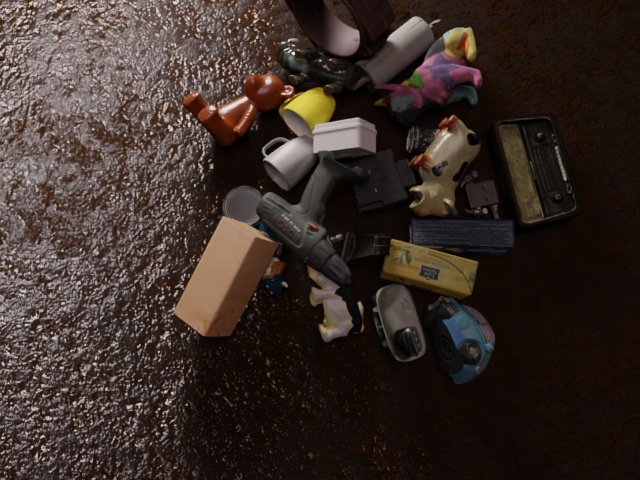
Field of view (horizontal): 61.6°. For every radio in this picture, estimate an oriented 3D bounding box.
[{"bbox_3d":[0.428,-0.135,1.079,0.131,0.073,0.229,-11,79,1],"label":"radio"}]

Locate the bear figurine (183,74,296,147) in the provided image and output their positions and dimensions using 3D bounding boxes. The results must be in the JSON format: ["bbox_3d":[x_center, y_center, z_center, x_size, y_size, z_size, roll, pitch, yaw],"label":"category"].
[{"bbox_3d":[-0.160,-0.288,1.108,0.196,0.131,0.120,-42,50,1],"label":"bear figurine"}]

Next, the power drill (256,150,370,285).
[{"bbox_3d":[0.010,-0.053,1.030,0.232,0.086,0.207,33,90,12],"label":"power drill"}]

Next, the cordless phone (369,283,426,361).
[{"bbox_3d":[0.144,0.149,0.978,0.089,0.184,0.146,-16,79,4],"label":"cordless phone"}]

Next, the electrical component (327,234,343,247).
[{"bbox_3d":[-0.002,-0.003,1.096,0.094,0.021,0.063,-22,78,-2],"label":"electrical component"}]

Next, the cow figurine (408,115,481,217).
[{"bbox_3d":[0.240,-0.129,1.044,0.127,0.085,0.195,36,88,-3],"label":"cow figurine"}]

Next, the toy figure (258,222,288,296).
[{"bbox_3d":[-0.098,0.035,1.075,0.058,0.064,0.154,4,74,-21],"label":"toy figure"}]

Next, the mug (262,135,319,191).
[{"bbox_3d":[-0.060,-0.171,1.110,0.107,0.080,0.110,-39,65,-14],"label":"mug"}]

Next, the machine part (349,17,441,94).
[{"bbox_3d":[0.157,-0.392,1.141,0.243,0.079,0.079,-41,80,-6],"label":"machine part"}]

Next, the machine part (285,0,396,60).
[{"bbox_3d":[0.035,-0.464,1.080,0.087,0.200,0.202,-50,36,-14],"label":"machine part"}]

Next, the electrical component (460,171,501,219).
[{"bbox_3d":[0.322,-0.088,1.088,0.078,0.045,0.102,-5,78,3],"label":"electrical component"}]

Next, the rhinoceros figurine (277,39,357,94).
[{"bbox_3d":[-0.014,-0.367,1.116,0.191,0.073,0.112,26,41,24],"label":"rhinoceros figurine"}]

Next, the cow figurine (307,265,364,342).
[{"bbox_3d":[0.029,0.107,1.049,0.098,0.068,0.167,-12,81,-6],"label":"cow figurine"}]

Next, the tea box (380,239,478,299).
[{"bbox_3d":[0.207,0.058,1.037,0.170,0.098,0.068,14,79,7],"label":"tea box"}]

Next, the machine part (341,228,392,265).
[{"bbox_3d":[0.084,0.012,1.039,0.039,0.139,0.084,29,76,-27],"label":"machine part"}]

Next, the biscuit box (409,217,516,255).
[{"bbox_3d":[0.280,-0.006,1.066,0.203,0.059,0.063,2,77,3],"label":"biscuit box"}]

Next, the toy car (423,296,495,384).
[{"bbox_3d":[0.272,0.182,1.016,0.103,0.109,0.162,-11,65,-24],"label":"toy car"}]

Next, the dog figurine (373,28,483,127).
[{"bbox_3d":[0.216,-0.333,1.114,0.219,0.108,0.191,-8,79,3],"label":"dog figurine"}]

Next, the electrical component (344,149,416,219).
[{"bbox_3d":[0.124,-0.118,1.097,0.134,0.058,0.115,-18,80,-1],"label":"electrical component"}]
